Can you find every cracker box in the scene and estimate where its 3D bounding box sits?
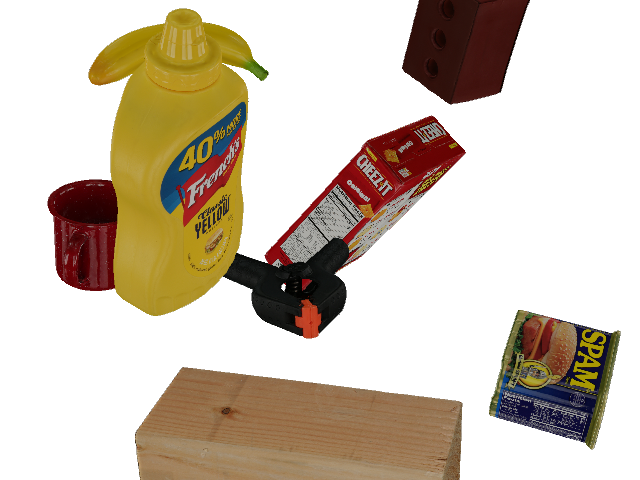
[{"bbox_3d":[0.050,-0.043,1.257,0.214,0.072,0.163,-47,-11,35],"label":"cracker box"}]

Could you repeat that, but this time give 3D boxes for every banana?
[{"bbox_3d":[-0.147,-0.191,1.077,0.197,0.070,0.037,-9,-38,-31],"label":"banana"}]

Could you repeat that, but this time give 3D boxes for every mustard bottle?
[{"bbox_3d":[-0.080,-0.049,0.616,0.058,0.192,0.096,30,49,20],"label":"mustard bottle"}]

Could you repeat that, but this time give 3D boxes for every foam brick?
[{"bbox_3d":[0.096,-0.139,0.712,0.051,0.078,0.053,-20,48,-34],"label":"foam brick"}]

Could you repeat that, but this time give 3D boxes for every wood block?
[{"bbox_3d":[-0.011,0.157,0.736,0.206,0.090,0.090,5,26,15],"label":"wood block"}]

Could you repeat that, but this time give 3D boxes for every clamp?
[{"bbox_3d":[-0.032,0.038,0.915,0.120,0.039,0.171,-10,17,2],"label":"clamp"}]

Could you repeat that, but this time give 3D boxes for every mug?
[{"bbox_3d":[-0.224,0.003,1.048,0.093,0.081,0.117,9,31,4],"label":"mug"}]

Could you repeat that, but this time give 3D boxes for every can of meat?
[{"bbox_3d":[0.187,0.107,0.850,0.084,0.057,0.102,14,40,15],"label":"can of meat"}]
